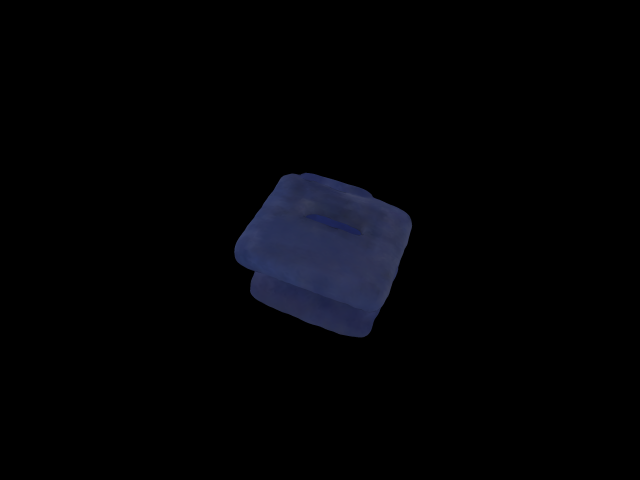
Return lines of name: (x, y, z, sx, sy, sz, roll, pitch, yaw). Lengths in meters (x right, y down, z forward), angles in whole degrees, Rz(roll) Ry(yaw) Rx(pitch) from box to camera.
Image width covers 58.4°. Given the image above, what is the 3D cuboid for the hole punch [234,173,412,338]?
hole punch: (0.004, 0.001, 0.400, 0.108, 0.091, 0.101, 19, 70, 7)
